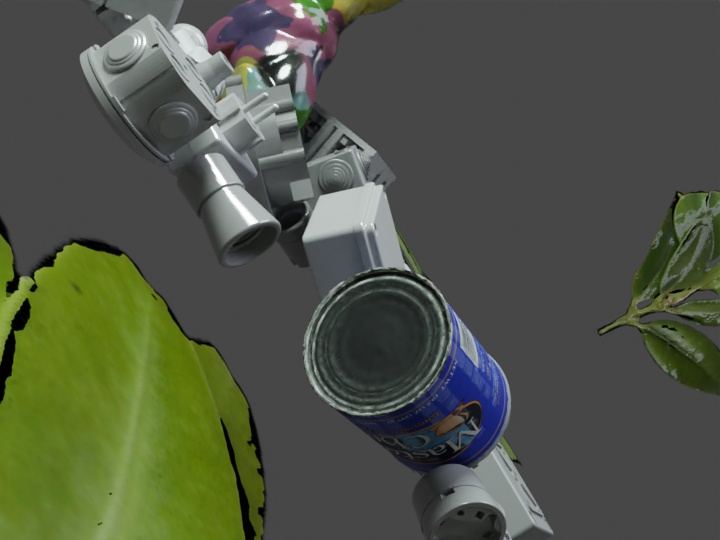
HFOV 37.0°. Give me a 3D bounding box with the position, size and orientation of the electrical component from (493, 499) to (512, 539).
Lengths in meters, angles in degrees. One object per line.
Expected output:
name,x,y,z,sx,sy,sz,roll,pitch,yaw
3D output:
electrical component,0.091,0.200,0.800,0.055,0.048,0.066,62,3,-27

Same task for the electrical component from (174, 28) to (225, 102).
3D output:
electrical component,-0.136,-0.154,0.808,0.079,0.044,0.077,56,6,-14

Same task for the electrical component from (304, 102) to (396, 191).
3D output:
electrical component,-0.046,-0.126,1.092,0.150,0.061,0.089,41,0,19

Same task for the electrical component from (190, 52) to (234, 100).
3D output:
electrical component,-0.116,-0.125,0.735,0.048,0.062,0.048,56,6,-9

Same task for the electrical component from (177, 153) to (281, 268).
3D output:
electrical component,-0.084,-0.039,0.663,0.065,0.044,0.044,54,5,20

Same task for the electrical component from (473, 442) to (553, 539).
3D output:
electrical component,0.114,0.195,0.943,0.108,0.056,0.109,60,7,24

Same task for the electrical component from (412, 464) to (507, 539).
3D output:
electrical component,0.066,0.166,0.733,0.055,0.055,0.047,54,3,-30

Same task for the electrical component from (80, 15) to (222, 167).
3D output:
electrical component,-0.123,-0.105,0.634,0.080,0.051,0.080,56,6,-10

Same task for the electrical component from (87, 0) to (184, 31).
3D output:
electrical component,-0.150,-0.196,0.667,0.089,0.055,0.050,17,24,-22

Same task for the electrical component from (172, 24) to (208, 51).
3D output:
electrical component,-0.147,-0.176,0.870,0.040,0.040,0.046,56,13,-15

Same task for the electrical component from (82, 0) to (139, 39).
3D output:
electrical component,-0.169,-0.194,0.740,0.083,0.047,0.075,52,8,-39

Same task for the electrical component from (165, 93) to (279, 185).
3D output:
electrical component,-0.089,-0.091,0.707,0.047,0.077,0.066,60,7,22

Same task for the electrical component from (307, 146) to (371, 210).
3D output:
electrical component,-0.036,-0.072,0.939,0.099,0.100,0.048,-80,150,-81

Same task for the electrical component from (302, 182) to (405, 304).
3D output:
electrical component,0.000,0.000,0.846,0.108,0.056,0.108,-76,152,-68

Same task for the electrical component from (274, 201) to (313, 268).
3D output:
electrical component,-0.051,-0.029,0.879,0.046,0.040,0.040,60,3,-42

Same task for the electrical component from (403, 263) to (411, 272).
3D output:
electrical component,0.026,0.036,0.966,0.051,0.080,0.080,56,4,31

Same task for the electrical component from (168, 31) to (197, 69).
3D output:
electrical component,-0.133,-0.127,0.691,0.040,0.046,0.040,56,6,-10

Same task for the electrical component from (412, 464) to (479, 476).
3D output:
electrical component,0.059,0.124,0.844,0.042,0.064,0.081,52,7,-30
